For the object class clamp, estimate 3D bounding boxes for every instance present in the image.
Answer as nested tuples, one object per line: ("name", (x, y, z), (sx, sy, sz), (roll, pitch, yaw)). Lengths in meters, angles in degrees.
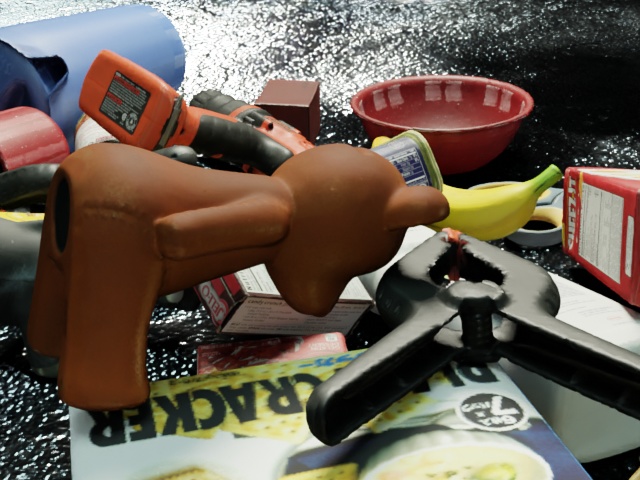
("clamp", (0.086, 0.042, 0.522), (0.164, 0.036, 0.210), (2, 20, 7))
("clamp", (-0.165, -0.033, 0.802), (0.171, 0.120, 0.039), (-4, 67, 6))

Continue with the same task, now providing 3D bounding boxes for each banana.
("banana", (0.096, -0.037, 0.821), (0.198, 0.037, 0.069), (18, 64, 49))

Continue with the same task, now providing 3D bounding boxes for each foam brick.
("foam brick", (-0.029, -0.115, 1.000), (0.053, 0.051, 0.078), (4, 26, 8))

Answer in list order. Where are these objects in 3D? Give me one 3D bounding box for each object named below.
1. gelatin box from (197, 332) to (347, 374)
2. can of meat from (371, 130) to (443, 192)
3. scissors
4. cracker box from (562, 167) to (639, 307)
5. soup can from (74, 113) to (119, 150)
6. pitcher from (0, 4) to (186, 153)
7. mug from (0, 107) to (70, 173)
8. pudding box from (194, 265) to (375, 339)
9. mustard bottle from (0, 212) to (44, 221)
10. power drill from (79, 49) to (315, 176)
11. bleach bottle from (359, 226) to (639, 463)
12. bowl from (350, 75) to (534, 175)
("gelatin box", (-0.024, 0.085, 0.603), (0.089, 0.030, 0.073), (-5, 26, -5))
("can of meat", (0.026, -0.034, 0.787), (0.083, 0.057, 0.102), (-22, 1, -30))
("scissors", (0.213, -0.025, 0.833), (0.201, 0.016, 0.096), (-1, 30, -8))
("cracker box", (0.248, -0.003, 0.651), (0.164, 0.072, 0.213), (3, 7, 3))
("soup can", (-0.171, -0.070, 0.896), (0.068, 0.068, 0.102), (-7, 26, -10))
("pitcher", (-0.243, -0.150, 1.022), (0.149, 0.145, 0.242), (23, 29, 19))
("mug", (-0.265, -0.056, 0.869), (0.117, 0.093, 0.081), (-29, 3, 34))
("pudding box", (-0.031, 0.015, 0.658), (0.113, 0.039, 0.090), (6, 43, -43))
("mustard bottle", (-0.143, 0.004, 0.747), (0.191, 0.058, 0.096), (-4, 7, -6))
("power drill", (-0.099, -0.098, 0.874), (0.187, 0.057, 0.185), (12, 16, -47))
("bleach bottle", (0.102, 0.042, 0.649), (0.102, 0.068, 0.251), (-12, 24, -24))
("bowl", (0.108, -0.100, 0.951), (0.162, 0.055, 0.162), (-2, 25, 1))
